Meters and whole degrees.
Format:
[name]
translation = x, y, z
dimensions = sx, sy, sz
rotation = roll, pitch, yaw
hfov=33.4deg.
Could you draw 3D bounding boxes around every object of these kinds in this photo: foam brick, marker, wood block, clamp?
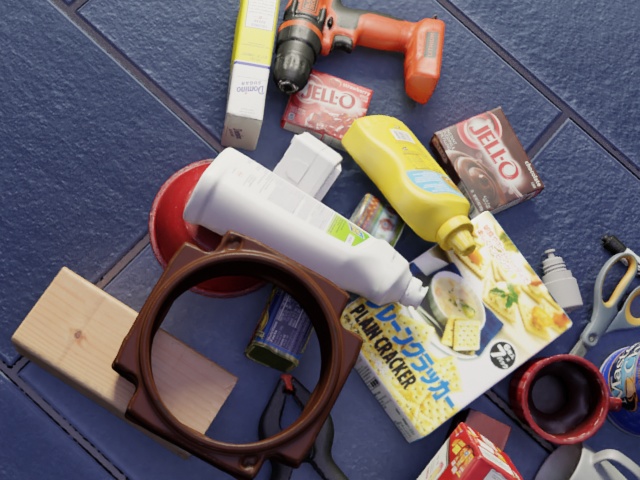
[foam brick]
translation = 0.159, 0.224, 1.126
dimensions = 0.051, 0.053, 0.078
rotation = 26, 71, -2
[marker]
translation = 0.375, 0.036, 1.237
dimensions = 0.121, 0.020, 0.020
rotation = 42, 71, 3
[wood block]
translation = -0.194, 0.126, 1.073
dimensions = 0.206, 0.090, 0.090
rotation = 33, 72, 0
[clamp]
translation = -0.010, 0.224, 1.103
dimensions = 0.120, 0.039, 0.171
rotation = 1, 74, -11

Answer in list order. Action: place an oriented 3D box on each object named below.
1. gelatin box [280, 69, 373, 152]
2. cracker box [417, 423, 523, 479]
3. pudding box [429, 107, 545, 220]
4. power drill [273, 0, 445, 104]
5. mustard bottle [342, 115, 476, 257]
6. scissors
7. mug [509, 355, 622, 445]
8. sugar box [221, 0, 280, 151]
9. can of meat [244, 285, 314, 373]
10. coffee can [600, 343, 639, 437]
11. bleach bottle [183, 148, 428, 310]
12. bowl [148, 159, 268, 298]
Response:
[gelatin box]
translation = 0.007, -0.150, 1.219
dimensions = 0.089, 0.030, 0.073
rotation = 20, 72, -4
[cracker box]
translation = 0.105, 0.289, 1.009
dimensions = 0.072, 0.164, 0.214
rotation = 36, 91, 1
[pudding box]
translation = 0.191, -0.087, 1.229
dimensions = 0.090, 0.039, 0.113
rotation = -23, 79, -16
[power drill]
translation = 0.044, -0.218, 1.213
dimensions = 0.187, 0.057, 0.184
rotation = 17, 55, -8
[mustard bottle]
translation = 0.107, -0.054, 1.148
dimensions = 0.096, 0.058, 0.192
rotation = 7, 38, -46
[scissors]
translation = 0.322, 0.113, 1.205
dimensions = 0.096, 0.016, 0.201
rotation = 27, 83, -17
[mug]
translation = 0.261, 0.168, 1.137
dimensions = 0.117, 0.081, 0.093
rotation = 4, 86, -4
[sugar box]
translation = -0.077, -0.198, 1.185
dimensions = 0.048, 0.093, 0.176
rotation = 11, 72, -6
[can of meat]
translation = -0.035, 0.087, 1.107
dimensions = 0.057, 0.102, 0.084
rotation = 25, 73, -3
[coffee can]
translation = 0.372, 0.152, 1.139
dimensions = 0.102, 0.140, 0.103
rotation = 3, 73, -9
[bleach bottle]
translation = -0.007, 0.001, 1.079
dimensions = 0.251, 0.068, 0.102
rotation = 30, 28, 0
[bowl]
translation = -0.102, -0.021, 1.150
dimensions = 0.162, 0.055, 0.162
rotation = 3, 74, -10
